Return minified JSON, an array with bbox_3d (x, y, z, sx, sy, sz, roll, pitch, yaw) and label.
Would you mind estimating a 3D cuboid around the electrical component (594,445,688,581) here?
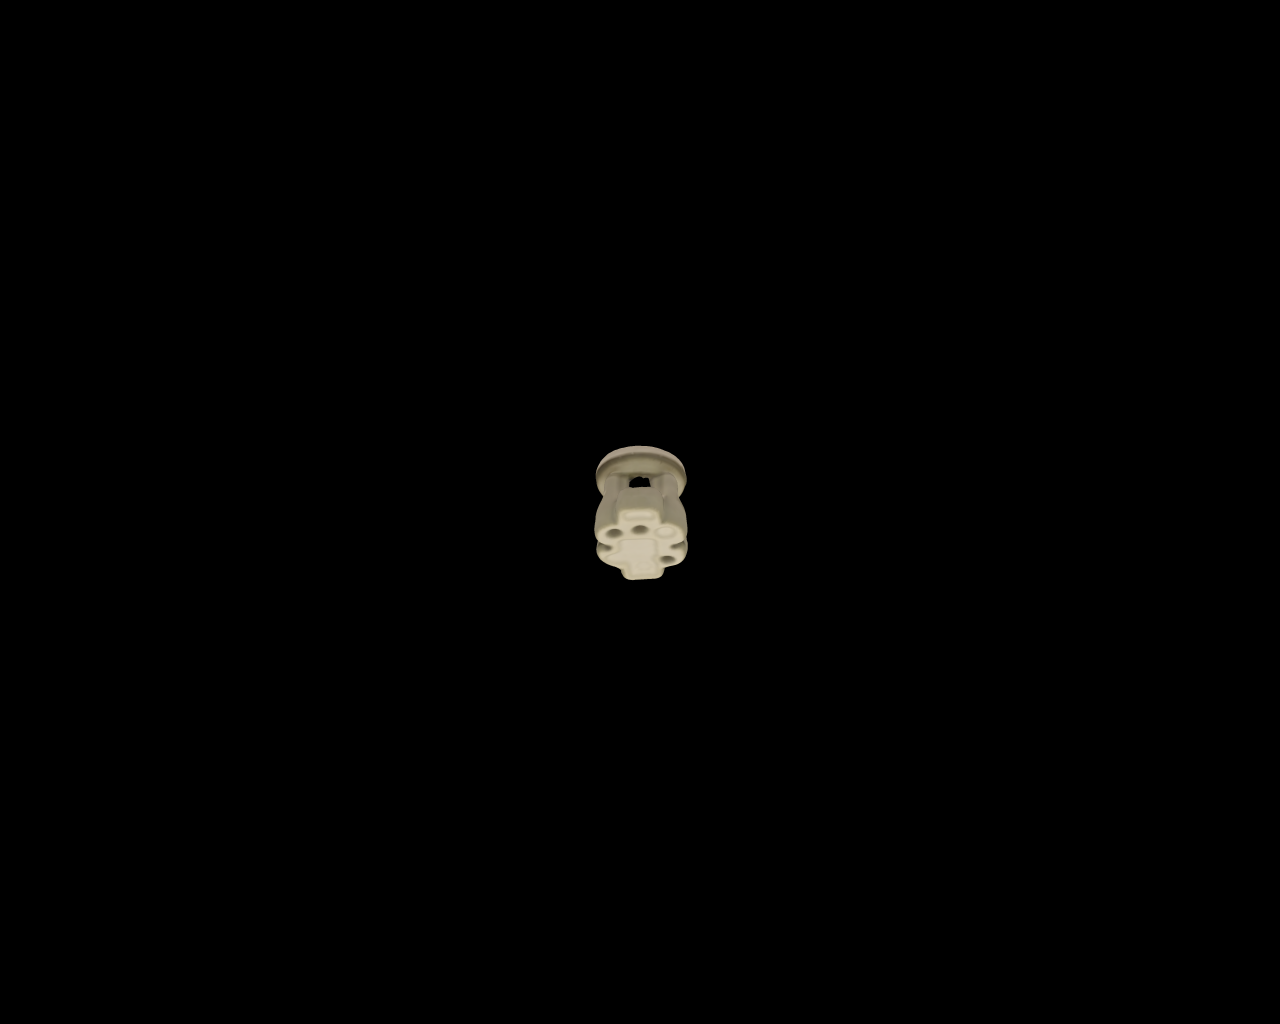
[{"bbox_3d":[0.001,-0.003,0.650,0.058,0.057,0.078,-1,-34,2],"label":"electrical component"}]
